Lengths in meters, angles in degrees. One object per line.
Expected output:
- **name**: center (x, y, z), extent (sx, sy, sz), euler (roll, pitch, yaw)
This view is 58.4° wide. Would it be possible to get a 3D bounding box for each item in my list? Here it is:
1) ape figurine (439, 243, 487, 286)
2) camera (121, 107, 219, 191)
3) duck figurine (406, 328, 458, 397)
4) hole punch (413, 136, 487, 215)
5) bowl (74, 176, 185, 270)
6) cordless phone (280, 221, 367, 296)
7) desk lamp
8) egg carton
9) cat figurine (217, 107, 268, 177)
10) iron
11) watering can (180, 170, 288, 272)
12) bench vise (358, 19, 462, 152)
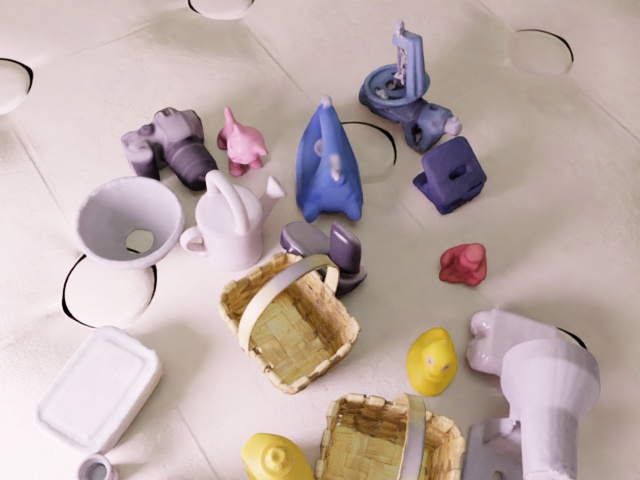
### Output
- **ape figurine**: center (0.241, 0.034, 0.930), extent (0.076, 0.092, 0.077), euler (-35, 70, -21)
- **camera**: center (-0.248, -0.149, 0.982), extent (0.143, 0.101, 0.136), euler (-31, 68, -19)
- **duck figurine**: center (0.173, 0.173, 0.852), extent (0.077, 0.086, 0.104), euler (18, 62, 5)
- **hole punch**: center (0.236, -0.115, 1.011), extent (0.109, 0.091, 0.101), euler (-31, 68, -19)
- **bowl**: center (-0.299, -0.016, 0.920), extent (0.167, 0.075, 0.167), euler (2, 61, -4)
- **cordless phone**: center (0.008, 0.003, 0.873), extent (0.147, 0.185, 0.094), euler (37, 65, 15)
- **desk lamp**: center (0.273, 0.254, 0.743), extent (0.118, 0.213, 0.203), euler (17, 61, 5)
- **egg carton**: center (0.299, 0.168, 0.875), extent (0.150, 0.069, 0.107), euler (17, 61, 4)
- **cat figurine**: center (-0.137, -0.175, 0.996), extent (0.067, 0.118, 0.127), euler (-22, 65, -16)
- **iron**: center (0.014, -0.162, 0.989), extent (0.118, 0.141, 0.258), euler (-3, 62, -6)
- **watering can**: center (-0.133, -0.042, 0.880), extent (0.100, 0.194, 0.173), euler (32, 64, 13)
- **bench vise**: center (0.174, -0.278, 1.021), extent (0.207, 0.220, 0.121), euler (23, 62, 8)
